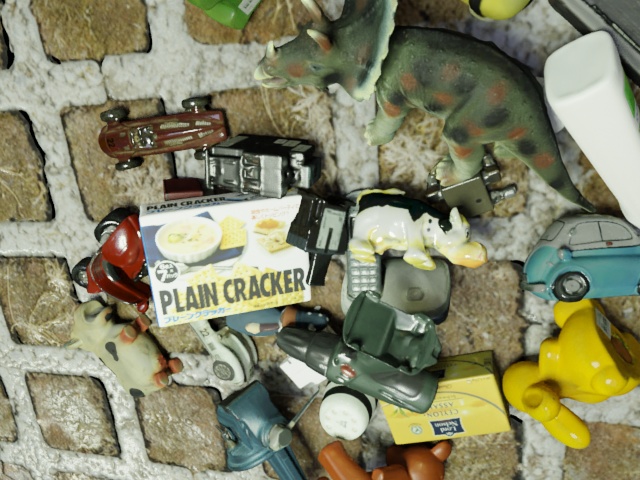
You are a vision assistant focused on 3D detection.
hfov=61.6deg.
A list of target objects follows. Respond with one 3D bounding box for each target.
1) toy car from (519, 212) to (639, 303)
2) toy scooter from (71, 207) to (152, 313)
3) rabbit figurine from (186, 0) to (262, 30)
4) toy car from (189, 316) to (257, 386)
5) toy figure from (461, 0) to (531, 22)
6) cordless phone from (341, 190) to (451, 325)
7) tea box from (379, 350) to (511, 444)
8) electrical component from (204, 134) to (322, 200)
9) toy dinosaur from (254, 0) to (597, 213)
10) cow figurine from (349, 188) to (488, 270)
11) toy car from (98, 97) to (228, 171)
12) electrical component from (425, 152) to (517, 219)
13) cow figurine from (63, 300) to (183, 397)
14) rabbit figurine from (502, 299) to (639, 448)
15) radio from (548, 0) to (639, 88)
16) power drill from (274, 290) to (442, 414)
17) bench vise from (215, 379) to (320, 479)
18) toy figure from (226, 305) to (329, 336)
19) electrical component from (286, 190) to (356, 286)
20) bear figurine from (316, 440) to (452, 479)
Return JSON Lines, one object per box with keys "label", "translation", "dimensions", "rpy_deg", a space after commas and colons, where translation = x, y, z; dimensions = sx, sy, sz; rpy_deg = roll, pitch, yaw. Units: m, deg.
{"label": "toy car", "translation": [0.321, 0.018, 0.641], "dimensions": [0.162, 0.109, 0.102], "rpy_deg": [-6, 91, 10]}
{"label": "toy scooter", "translation": [-0.308, 0.044, 0.853], "dimensions": [0.135, 0.075, 0.184], "rpy_deg": [42, 119, -1]}
{"label": "rabbit figurine", "translation": [-0.136, -0.363, 0.626], "dimensions": [0.170, 0.121, 0.159], "rpy_deg": [45, 113, 13]}
{"label": "toy car", "translation": [-0.164, 0.138, 0.845], "dimensions": [0.056, 0.073, 0.201], "rpy_deg": [-29, 100, 25]}
{"label": "toy figure", "translation": [0.148, -0.305, 0.573], "dimensions": [0.180, 0.089, 0.082], "rpy_deg": [39, 123, -3]}
{"label": "cordless phone", "translation": [0.100, 0.021, 0.727], "dimensions": [0.147, 0.088, 0.184], "rpy_deg": [-4, 90, 18]}
{"label": "tea box", "translation": [0.179, 0.229, 0.781], "dimensions": [0.170, 0.068, 0.098], "rpy_deg": [-17, 104, 21]}
{"label": "electrical component", "translation": [-0.068, -0.098, 0.704], "dimensions": [0.134, 0.115, 0.058], "rpy_deg": [9, 115, 15]}
{"label": "toy dinosaur", "translation": [0.142, -0.154, 0.565], "dimensions": [0.405, 0.192, 0.131], "rpy_deg": [21, 77, 6]}
{"label": "cow figurine", "translation": [0.123, -0.014, 0.664], "dimensions": [0.168, 0.068, 0.098], "rpy_deg": [6, 76, 16]}
{"label": "toy car", "translation": [-0.229, -0.150, 0.768], "dimensions": [0.202, 0.053, 0.089], "rpy_deg": [-2, 106, 19]}
{"label": "electrical component", "translation": [0.186, -0.070, 0.680], "dimensions": [0.102, 0.045, 0.078], "rpy_deg": [-24, 130, 26]}
{"label": "cow figurine", "translation": [-0.344, 0.183, 0.916], "dimensions": [0.127, 0.085, 0.194], "rpy_deg": [-33, 99, 19]}
{"label": "rabbit figurine", "translation": [0.312, 0.181, 0.688], "dimensions": [0.122, 0.162, 0.173], "rpy_deg": [41, 131, -14]}
{"label": "radio", "translation": [0.356, -0.232, 0.547], "dimensions": [0.229, 0.073, 0.131], "rpy_deg": [42, 115, -1]}
{"label": "power drill", "translation": [0.050, 0.142, 0.679], "dimensions": [0.232, 0.086, 0.207], "rpy_deg": [24, 146, 5]}
{"label": "bench vise", "translation": [-0.073, 0.329, 0.843], "dimensions": [0.224, 0.129, 0.240], "rpy_deg": [-18, 104, 48]}
{"label": "toy figure", "translation": [-0.063, 0.121, 0.816], "dimensions": [0.155, 0.064, 0.057], "rpy_deg": [8, 148, 9]}
{"label": "electrical component", "translation": [-0.001, -0.002, 0.711], "dimensions": [0.048, 0.075, 0.119], "rpy_deg": [23, 106, 50]}
{"label": "bear figurine", "translation": [0.099, 0.352, 0.814], "dimensions": [0.132, 0.196, 0.120], "rpy_deg": [34, 125, 36]}
